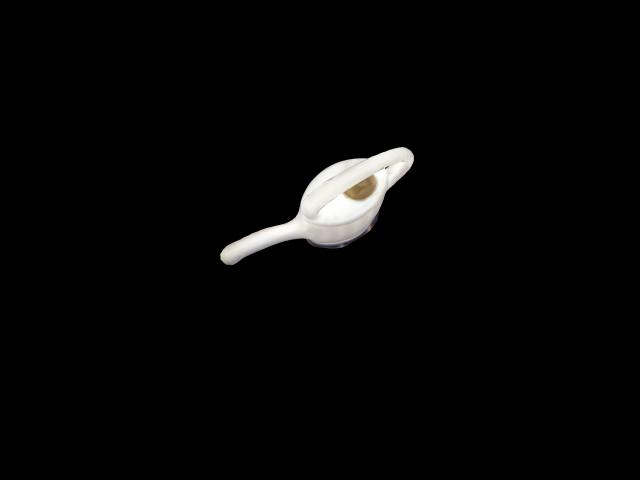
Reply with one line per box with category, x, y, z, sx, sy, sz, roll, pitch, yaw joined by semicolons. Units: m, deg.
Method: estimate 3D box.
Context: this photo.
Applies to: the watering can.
watering can;0.003;-0.043;0.850;0.349;0.105;0.221;-31;-14;-9
